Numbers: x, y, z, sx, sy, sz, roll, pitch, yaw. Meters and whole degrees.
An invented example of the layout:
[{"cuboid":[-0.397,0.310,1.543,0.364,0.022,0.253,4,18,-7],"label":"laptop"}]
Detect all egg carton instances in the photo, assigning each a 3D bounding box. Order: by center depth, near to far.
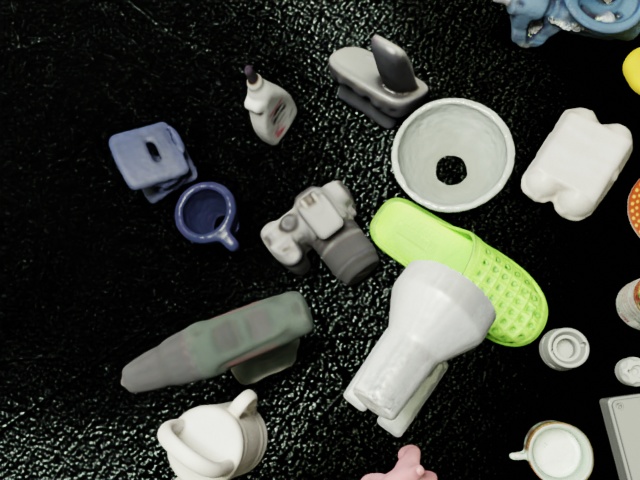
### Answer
[{"cuboid":[0.352,-0.104,0.784,0.107,0.069,0.150,31,84,16],"label":"egg carton"}]

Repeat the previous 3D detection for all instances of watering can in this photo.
[{"cuboid":[-0.143,0.267,0.724,0.100,0.194,0.173,14,79,14],"label":"watering can"}]

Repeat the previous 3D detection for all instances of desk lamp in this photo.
[{"cuboid":[0.112,0.140,0.696,0.117,0.214,0.203,33,85,17],"label":"desk lamp"}]

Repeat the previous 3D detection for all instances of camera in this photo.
[{"cuboid":[0.007,0.003,0.809,0.143,0.101,0.136,-37,73,0],"label":"camera"}]

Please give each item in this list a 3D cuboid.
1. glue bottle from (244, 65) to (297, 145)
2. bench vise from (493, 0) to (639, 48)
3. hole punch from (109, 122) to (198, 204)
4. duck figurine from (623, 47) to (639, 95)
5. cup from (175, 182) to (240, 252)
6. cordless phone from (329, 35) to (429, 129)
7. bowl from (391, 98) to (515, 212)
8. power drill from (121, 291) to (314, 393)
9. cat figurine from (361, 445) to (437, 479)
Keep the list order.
[{"cuboid":[-0.081,-0.205,0.839,0.037,0.173,0.078,26,83,16],"label":"glue bottle"},{"cuboid":[0.345,-0.332,0.763,0.207,0.220,0.121,-11,74,8],"label":"bench vise"},{"cuboid":[-0.261,-0.130,0.898,0.101,0.091,0.108,-31,73,3],"label":"hole punch"},{"cuboid":[0.477,-0.242,0.785,0.077,0.086,0.104,-44,73,-2],"label":"duck figurine"},{"cuboid":[-0.147,-0.021,0.847,0.092,0.095,0.117,-42,73,-1],"label":"cup"},{"cuboid":[0.077,-0.252,0.813,0.147,0.185,0.094,33,84,17],"label":"cordless phone"},{"cuboid":[0.187,-0.110,0.815,0.167,0.075,0.167,-3,76,10],"label":"bowl"},{"cuboid":[-0.109,0.141,0.741,0.229,0.209,0.075,-26,73,4],"label":"power drill"},{"cuboid":[0.083,0.318,0.708,0.128,0.118,0.067,-39,72,0],"label":"cat figurine"}]
